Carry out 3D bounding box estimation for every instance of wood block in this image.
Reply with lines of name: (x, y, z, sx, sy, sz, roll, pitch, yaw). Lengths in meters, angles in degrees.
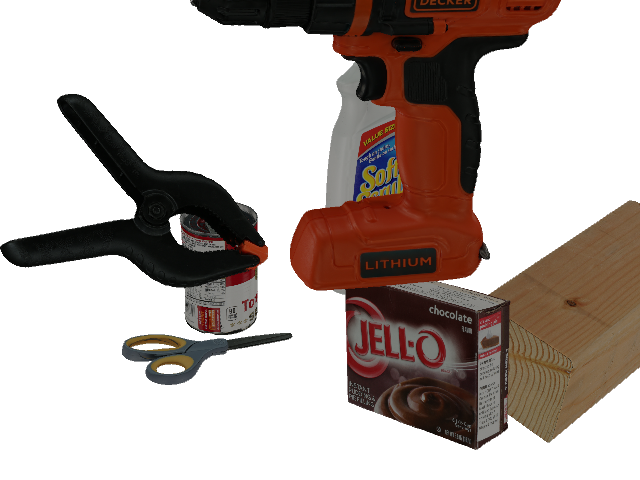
wood block: (0.219, 0.058, 0.861, 0.205, 0.090, 0.091, -28, 48, -35)

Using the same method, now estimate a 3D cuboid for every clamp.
clamp: (-0.116, -0.027, 0.711, 0.171, 0.120, 0.039, 13, -10, -19)

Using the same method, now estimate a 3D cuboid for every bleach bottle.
bleach bottle: (0.047, -0.076, 1.080, 0.102, 0.251, 0.068, -10, 23, -16)

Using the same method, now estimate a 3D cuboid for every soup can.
soup can: (-0.090, 0.025, 0.949, 0.068, 0.102, 0.068, 1, 26, -1)

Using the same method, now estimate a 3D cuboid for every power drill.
power drill: (0.025, -0.066, 0.543, 0.184, 0.188, 0.057, -3, 32, -11)

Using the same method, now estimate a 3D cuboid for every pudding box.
pudding box: (0.066, 0.072, 0.682, 0.114, 0.090, 0.039, 12, 21, 42)

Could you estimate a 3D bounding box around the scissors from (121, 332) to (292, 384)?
scissors: (-0.116, 0.127, 1.177, 0.201, 0.016, 0.096, 2, 26, -18)
